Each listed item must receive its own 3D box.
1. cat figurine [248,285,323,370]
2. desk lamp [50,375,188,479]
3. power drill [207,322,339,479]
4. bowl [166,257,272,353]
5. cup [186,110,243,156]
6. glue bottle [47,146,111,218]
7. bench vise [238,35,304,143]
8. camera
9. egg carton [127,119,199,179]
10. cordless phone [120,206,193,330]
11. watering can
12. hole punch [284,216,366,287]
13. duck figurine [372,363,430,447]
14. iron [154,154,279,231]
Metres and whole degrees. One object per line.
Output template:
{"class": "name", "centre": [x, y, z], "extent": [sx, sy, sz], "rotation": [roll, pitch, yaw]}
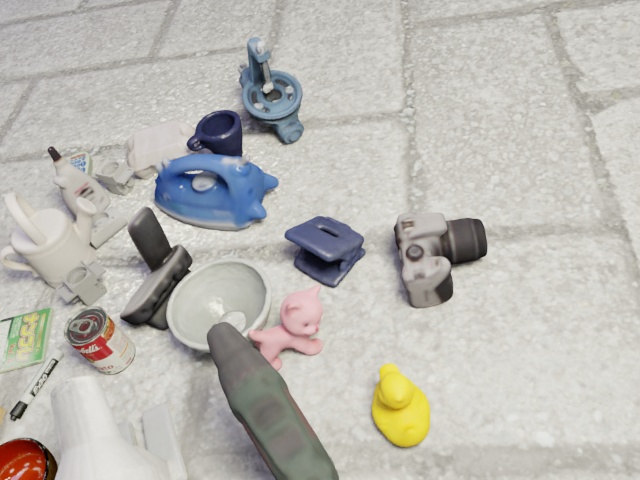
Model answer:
{"class": "cat figurine", "centre": [-0.044, 0.122, 0.835], "extent": [0.128, 0.118, 0.067], "rotation": [-24, 50, -6]}
{"class": "desk lamp", "centre": [-0.252, 0.270, 0.701], "extent": [0.118, 0.214, 0.202], "rotation": [-25, 50, -7]}
{"class": "power drill", "centre": [-0.052, 0.226, 0.692], "extent": [0.076, 0.209, 0.229], "rotation": [-33, 51, -13]}
{"class": "bowl", "centre": [-0.147, 0.113, 0.896], "extent": [0.167, 0.075, 0.167], "rotation": [-7, 50, 8]}
{"class": "cup", "centre": [-0.201, -0.191, 1.144], "extent": [0.118, 0.095, 0.091], "rotation": [-33, 51, -13]}
{"class": "glue bottle", "centre": [-0.469, -0.111, 1.091], "extent": [0.037, 0.173, 0.078], "rotation": [21, 59, 28]}
{"class": "bench vise", "centre": [-0.125, -0.316, 1.145], "extent": [0.206, 0.220, 0.122], "rotation": [29, 63, 31]}
{"class": "camera", "centre": [0.187, 0.013, 0.880], "extent": [0.136, 0.101, 0.143], "rotation": [-10, 50, 6]}
{"class": "egg carton", "centre": [-0.326, -0.190, 1.189], "extent": [0.150, 0.069, 0.107], "rotation": [-18, 50, -1]}
{"class": "cordless phone", "centre": [-0.281, 0.044, 0.911], "extent": [0.094, 0.185, 0.148], "rotation": [13, 55, 23]}
{"class": "watering can", "centre": [-0.475, -0.013, 0.999], "extent": [0.100, 0.194, 0.173], "rotation": [27, 62, 30]}
{"class": "hole punch", "centre": [0.009, 0.003, 0.937], "extent": [0.108, 0.091, 0.101], "rotation": [27, 62, 31]}
{"class": "duck figurine", "centre": [0.103, 0.211, 0.748], "extent": [0.077, 0.086, 0.104], "rotation": [-18, 50, -1]}
{"class": "iron", "centre": [-0.216, -0.106, 1.047], "extent": [0.257, 0.142, 0.118], "rotation": [3, 52, 16]}
